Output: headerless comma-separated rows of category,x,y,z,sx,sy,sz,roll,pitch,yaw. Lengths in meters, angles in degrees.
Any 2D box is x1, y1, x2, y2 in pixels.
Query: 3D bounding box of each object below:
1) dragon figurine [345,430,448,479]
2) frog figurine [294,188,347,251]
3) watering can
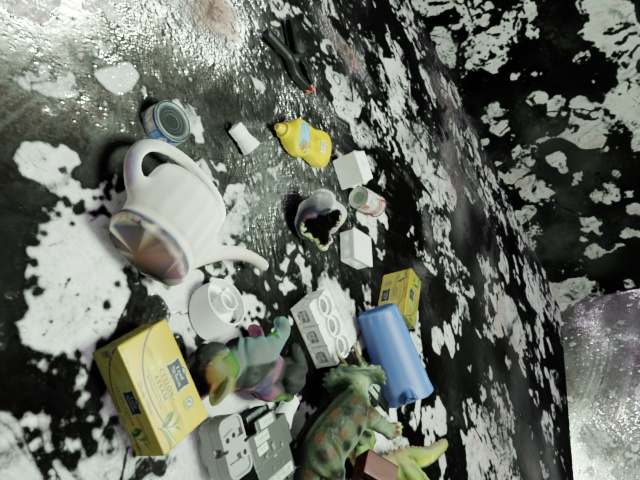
dragon figurine,0.148,0.492,1.166,0.120,0.243,0.416,-29,0,40
frog figurine,0.004,-0.063,1.253,0.123,0.135,0.162,2,25,4
watering can,-0.219,-0.011,0.889,0.103,0.342,0.230,-19,31,34
